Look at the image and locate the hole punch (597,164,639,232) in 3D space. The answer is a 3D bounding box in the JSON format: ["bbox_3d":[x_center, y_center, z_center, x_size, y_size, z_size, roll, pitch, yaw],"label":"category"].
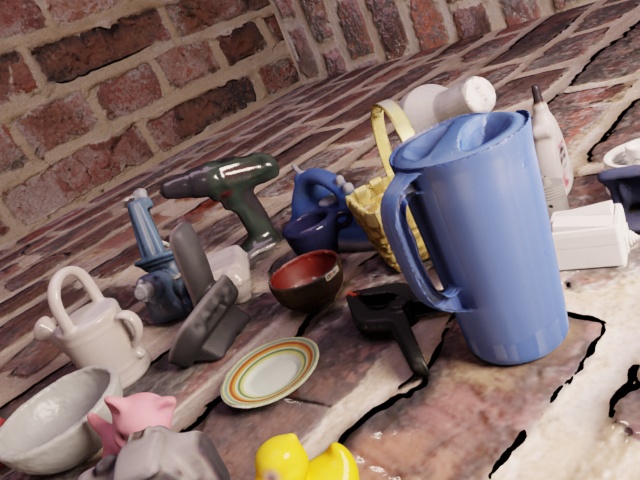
[{"bbox_3d":[0.408,-0.068,0.704,0.108,0.091,0.101,0,31,46],"label":"hole punch"}]

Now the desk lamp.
[{"bbox_3d":[0.232,-0.154,0.922,0.118,0.214,0.202,-31,23,-20],"label":"desk lamp"}]

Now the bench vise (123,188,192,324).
[{"bbox_3d":[-0.282,0.021,1.020,0.121,0.220,0.207,-25,21,-5],"label":"bench vise"}]

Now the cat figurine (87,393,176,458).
[{"bbox_3d":[-0.206,0.210,0.631,0.127,0.118,0.067,-10,25,31],"label":"cat figurine"}]

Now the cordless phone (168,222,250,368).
[{"bbox_3d":[-0.192,0.078,0.840,0.094,0.185,0.147,-15,23,20],"label":"cordless phone"}]

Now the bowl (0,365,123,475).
[{"bbox_3d":[-0.320,0.241,0.734,0.167,0.075,0.167,-20,21,8],"label":"bowl"}]

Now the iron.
[{"bbox_3d":[0.026,-0.069,1.028,0.119,0.142,0.257,-32,23,-22],"label":"iron"}]

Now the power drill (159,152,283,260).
[{"bbox_3d":[-0.170,-0.066,1.130,0.230,0.209,0.075,-30,22,-16],"label":"power drill"}]

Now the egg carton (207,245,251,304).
[{"bbox_3d":[-0.171,0.067,1.006,0.107,0.069,0.150,-24,21,-1],"label":"egg carton"}]

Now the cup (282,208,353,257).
[{"bbox_3d":[0.009,0.003,0.939,0.117,0.095,0.091,-21,21,6],"label":"cup"}]

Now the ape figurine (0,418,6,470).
[{"bbox_3d":[-0.453,0.269,0.781,0.076,0.092,0.077,-34,24,-26],"label":"ape figurine"}]

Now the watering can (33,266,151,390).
[{"bbox_3d":[-0.351,0.132,0.861,0.173,0.194,0.100,-23,21,0],"label":"watering can"}]

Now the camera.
[{"bbox_3d":[-0.164,0.249,0.520,0.143,0.101,0.136,-23,21,1],"label":"camera"}]

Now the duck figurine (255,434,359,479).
[{"bbox_3d":[-0.020,0.205,0.496,0.105,0.086,0.077,-33,23,-23],"label":"duck figurine"}]

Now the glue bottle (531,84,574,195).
[{"bbox_3d":[0.340,-0.149,0.856,0.037,0.173,0.078,-8,26,34],"label":"glue bottle"}]
